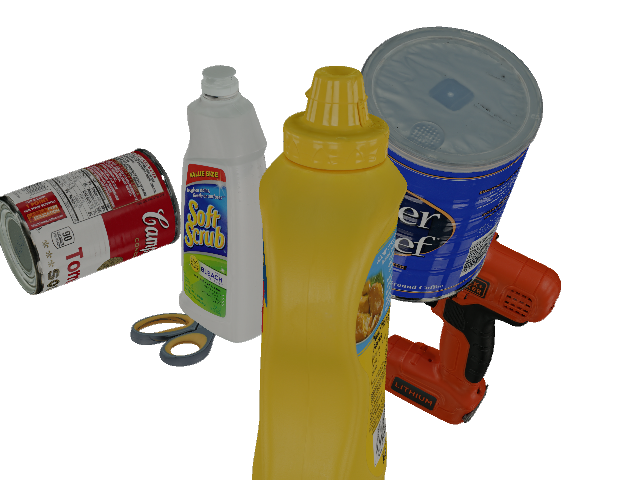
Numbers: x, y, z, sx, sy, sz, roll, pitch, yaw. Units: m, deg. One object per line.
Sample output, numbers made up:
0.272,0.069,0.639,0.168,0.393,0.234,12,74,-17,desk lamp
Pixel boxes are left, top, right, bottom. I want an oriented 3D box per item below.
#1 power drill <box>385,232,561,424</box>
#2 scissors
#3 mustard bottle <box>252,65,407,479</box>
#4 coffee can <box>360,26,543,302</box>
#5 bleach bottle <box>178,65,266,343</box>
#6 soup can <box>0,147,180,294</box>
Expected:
0.092,0.058,0.899,0.184,0.188,0.057,28,46,16,power drill
-0.101,0.095,1.149,0.201,0.016,0.096,-6,31,-22,scissors
0.003,0.024,0.440,0.058,0.192,0.096,8,25,11,mustard bottle
0.065,-0.042,0.641,0.102,0.103,0.140,0,-34,-6,coffee can
-0.087,-0.035,0.948,0.067,0.251,0.103,-26,40,-35,bleach bottle
-0.152,-0.013,0.694,0.102,0.068,0.069,-23,11,-29,soup can
